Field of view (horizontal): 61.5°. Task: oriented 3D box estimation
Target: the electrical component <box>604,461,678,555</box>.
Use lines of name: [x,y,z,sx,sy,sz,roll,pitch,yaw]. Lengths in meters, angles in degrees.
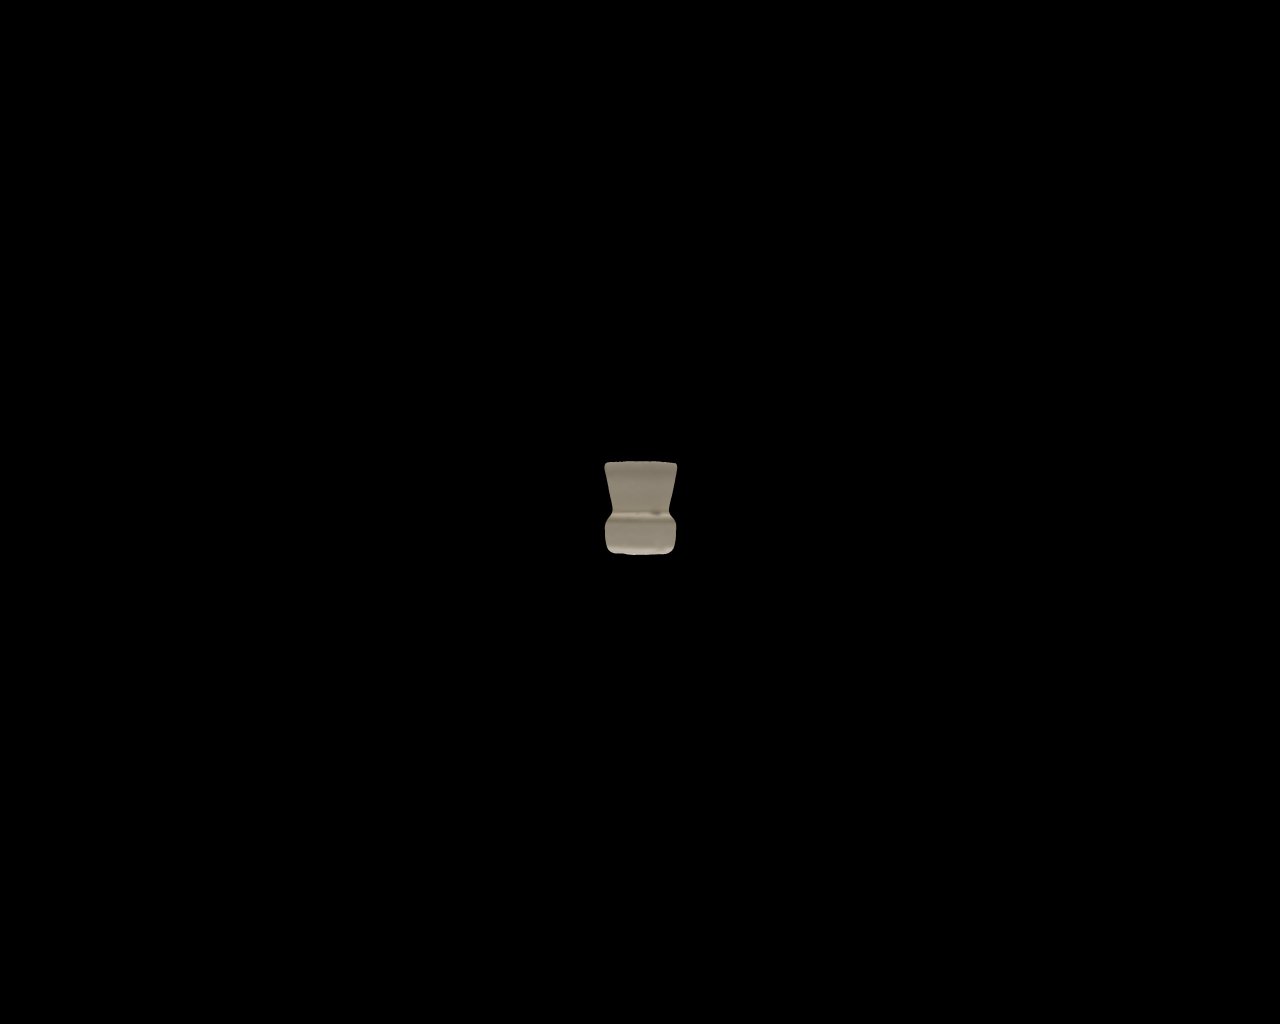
electrical component: [0.001,-0.003,0.650,0.045,0.055,0.045,0,0,0]
